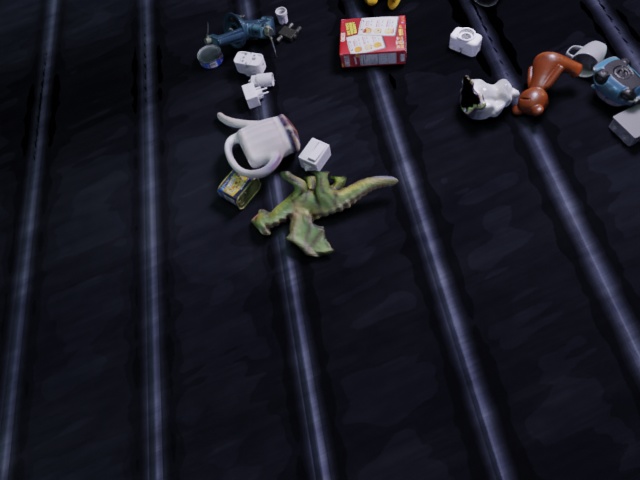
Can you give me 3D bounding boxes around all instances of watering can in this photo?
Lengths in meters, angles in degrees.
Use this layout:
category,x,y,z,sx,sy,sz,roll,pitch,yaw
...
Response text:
category,x,y,z,sx,sy,sz,roll,pitch,yaw
watering can,-0.189,-0.319,1.561,0.225,0.101,0.355,-22,51,-6

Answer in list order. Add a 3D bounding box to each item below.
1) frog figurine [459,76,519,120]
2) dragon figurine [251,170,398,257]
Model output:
category,x,y,z,sx,sy,sz,roll,pitch,yaw
frog figurine,0.497,-0.422,1.524,0.160,0.120,0.140,-10,47,-27
dragon figurine,0.004,-0.072,1.424,0.410,0.121,0.245,3,81,12
